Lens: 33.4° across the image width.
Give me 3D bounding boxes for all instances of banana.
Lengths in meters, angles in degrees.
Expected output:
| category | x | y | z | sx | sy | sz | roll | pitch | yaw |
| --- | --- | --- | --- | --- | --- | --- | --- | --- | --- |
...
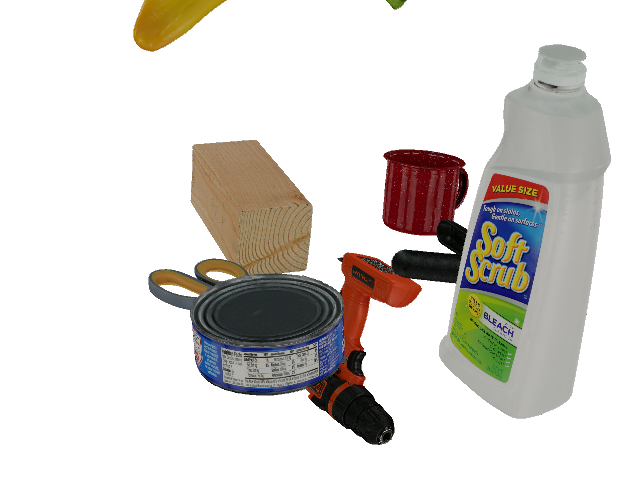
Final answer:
| category | x | y | z | sx | sy | sz | roll | pitch | yaw |
| --- | --- | --- | --- | --- | --- | --- | --- | --- | --- |
| banana | -0.032 | -0.166 | 0.660 | 0.197 | 0.069 | 0.037 | -17 | -11 | -29 |

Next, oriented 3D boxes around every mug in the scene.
| category | x | y | z | sx | sy | sz | roll | pitch | yaw |
| --- | --- | --- | --- | --- | --- | --- | --- | --- | --- |
| mug | 0.124 | -0.056 | 1.227 | 0.117 | 0.081 | 0.093 | -9 | 22 | -38 |

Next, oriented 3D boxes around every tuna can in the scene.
| category | x | y | z | sx | sy | sz | roll | pitch | yaw |
| --- | --- | --- | --- | --- | --- | --- | --- | --- | --- |
| tuna can | -0.029 | 0.051 | 0.596 | 0.086 | 0.034 | 0.086 | -2 | 23 | 1 |

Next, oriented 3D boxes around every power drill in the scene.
| category | x | y | z | sx | sy | sz | roll | pitch | yaw |
| --- | --- | --- | --- | --- | --- | --- | --- | --- | --- |
| power drill | 0.048 | 0.122 | 1.242 | 0.057 | 0.188 | 0.185 | 12 | 15 | -41 |

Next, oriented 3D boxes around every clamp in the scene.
| category | x | y | z | sx | sy | sz | roll | pitch | yaw |
| --- | --- | --- | --- | --- | --- | --- | --- | --- | --- |
| clamp | 0.160 | 0.022 | 0.969 | 0.171 | 0.039 | 0.120 | 16 | 30 | 15 |

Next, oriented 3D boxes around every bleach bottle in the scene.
| category | x | y | z | sx | sy | sz | roll | pitch | yaw |
| --- | --- | --- | --- | --- | --- | --- | --- | --- | --- |
| bleach bottle | 0.137 | -0.008 | 0.706 | 0.068 | 0.251 | 0.103 | -16 | 35 | -27 |

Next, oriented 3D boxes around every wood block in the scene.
| category | x | y | z | sx | sy | sz | roll | pitch | yaw |
| --- | --- | --- | --- | --- | --- | --- | --- | --- | --- |
| wood block | -0.090 | -0.044 | 1.327 | 0.090 | 0.090 | 0.206 | -6 | 29 | -21 |

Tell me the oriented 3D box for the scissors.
| category | x | y | z | sx | sy | sz | roll | pitch | yaw |
| --- | --- | --- | --- | --- | --- | --- | --- | --- | --- |
| scissors | -0.050 | 0.054 | 0.900 | 0.202 | 0.016 | 0.096 | 16 | 26 | 22 |
